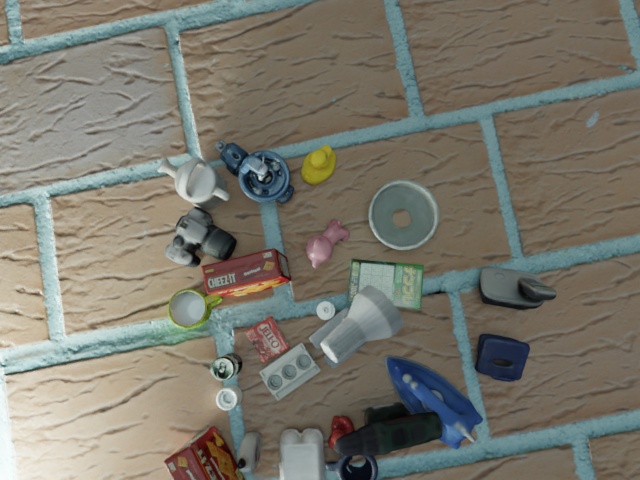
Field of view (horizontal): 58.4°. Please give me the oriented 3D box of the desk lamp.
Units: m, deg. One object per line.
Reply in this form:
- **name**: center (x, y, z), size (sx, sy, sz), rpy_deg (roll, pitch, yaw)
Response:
- **desk lamp**: center (0.077, 0.203, 1.279), size (0.203, 0.213, 0.118), rpy_deg (-39, 83, -2)

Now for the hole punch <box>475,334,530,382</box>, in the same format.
- **hole punch**: center (0.419, 0.273, 1.315), size (0.108, 0.091, 0.101), rpy_deg (9, 84, 4)

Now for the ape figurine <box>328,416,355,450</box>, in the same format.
- **ape figurine**: center (0.048, 0.451, 1.314), size (0.078, 0.092, 0.076), rpy_deg (-45, 83, -2)

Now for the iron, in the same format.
- **iron**: center (0.247, 0.358, 1.289), size (0.258, 0.141, 0.119), rpy_deg (41, 87, 7)

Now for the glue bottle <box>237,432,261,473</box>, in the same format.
- **glue bottle**: center (-0.162, 0.485, 1.281), size (0.037, 0.173, 0.078), rpy_deg (-1, 83, 3)

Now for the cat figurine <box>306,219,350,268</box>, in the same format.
- **cat figurine**: center (0.012, 0.005, 1.353), size (0.067, 0.118, 0.128), rpy_deg (40, 87, 7)

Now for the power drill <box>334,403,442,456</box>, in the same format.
- **power drill**: center (0.146, 0.417, 1.254), size (0.229, 0.208, 0.075), rpy_deg (-12, 83, 2)

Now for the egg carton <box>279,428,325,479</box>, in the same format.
- **egg carton**: center (-0.042, 0.513, 1.323), size (0.107, 0.069, 0.150), rpy_deg (-5, 83, 3)

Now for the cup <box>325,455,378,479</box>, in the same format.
- **cup**: center (0.072, 0.513, 1.304), size (0.117, 0.095, 0.092), rpy_deg (4, 84, 4)

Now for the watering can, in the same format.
- **watering can**: center (-0.297, -0.138, 1.347), size (0.172, 0.194, 0.101), rpy_deg (4, 84, 4)

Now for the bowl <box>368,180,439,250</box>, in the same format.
- **bowl**: center (0.198, -0.056, 1.372), size (0.167, 0.075, 0.167), rpy_deg (0, 84, 3)

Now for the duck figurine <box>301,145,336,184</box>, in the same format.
- **duck figurine**: center (-0.005, -0.187, 1.392), size (0.077, 0.086, 0.104), rpy_deg (38, 87, 7)

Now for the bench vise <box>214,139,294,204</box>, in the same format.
- **bench vise**: center (-0.166, -0.162, 1.330), size (0.207, 0.220, 0.121), rpy_deg (17, 85, 5)

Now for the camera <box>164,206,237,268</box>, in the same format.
- **camera**: center (-0.282, 0.007, 1.377), size (0.136, 0.101, 0.143), rpy_deg (28, 86, 6)

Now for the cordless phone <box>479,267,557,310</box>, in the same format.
- **cordless phone**: center (0.442, 0.107, 1.285), size (0.147, 0.185, 0.094), rpy_deg (5, 84, 4)
